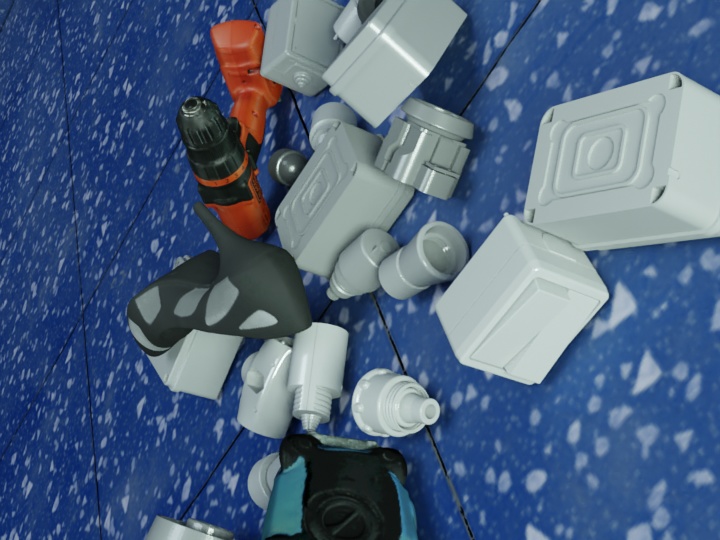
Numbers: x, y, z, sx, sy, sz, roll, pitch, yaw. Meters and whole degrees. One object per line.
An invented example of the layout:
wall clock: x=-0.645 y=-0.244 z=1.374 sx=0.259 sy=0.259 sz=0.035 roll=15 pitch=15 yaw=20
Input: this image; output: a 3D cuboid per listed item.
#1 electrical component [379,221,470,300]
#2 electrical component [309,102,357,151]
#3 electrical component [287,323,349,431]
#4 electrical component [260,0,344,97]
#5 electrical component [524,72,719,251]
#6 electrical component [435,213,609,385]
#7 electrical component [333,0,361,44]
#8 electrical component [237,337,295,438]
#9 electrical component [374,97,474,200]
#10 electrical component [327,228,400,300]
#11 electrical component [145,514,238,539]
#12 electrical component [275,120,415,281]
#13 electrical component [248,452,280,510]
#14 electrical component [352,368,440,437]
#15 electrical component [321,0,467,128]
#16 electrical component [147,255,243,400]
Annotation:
electrical component: x=0.043 y=-0.004 z=0.775 sx=0.065 sy=0.044 sz=0.044 roll=-33 pitch=47 yaw=54
electrical component: x=-0.024 y=-0.114 z=0.933 sx=0.040 sy=0.040 sz=0.078 roll=-50 pitch=20 yaw=31
electrical component: x=-0.035 y=0.087 z=0.847 sx=0.043 sy=0.043 sz=0.081 roll=-23 pitch=55 yaw=53
electrical component: x=-0.056 y=-0.213 z=1.036 sx=0.061 sy=0.062 sz=0.096 roll=-26 pitch=52 yaw=51
electrical component: x=0.154 y=-0.056 z=0.603 sx=0.113 sy=0.057 sz=0.078 roll=-7 pitch=67 yaw=58
electrical component: x=0.094 y=0.026 z=0.651 sx=0.096 sy=0.062 sz=0.061 roll=-54 pitch=34 yaw=27
electrical component: x=0.009 y=-0.231 z=0.960 sx=0.078 sy=0.040 sz=0.040 roll=-51 pitch=35 yaw=30
electrical component: x=-0.077 y=0.092 z=0.913 sx=0.079 sy=0.043 sz=0.077 roll=31 pitch=100 yaw=60
electrical component: x=0.050 y=-0.092 z=0.797 sx=0.078 sy=0.058 sz=0.057 roll=43 pitch=114 yaw=58
electrical component: x=0.000 y=0.000 z=0.842 sx=0.078 sy=0.040 sz=0.040 roll=-41 pitch=41 yaw=41
electrical component: x=-0.130 y=0.237 z=0.869 sx=0.099 sy=0.099 sz=0.064 roll=-3 pitch=64 yaw=58
electrical component: x=-0.014 y=-0.054 z=0.879 sx=0.113 sy=0.057 sz=0.078 roll=-54 pitch=34 yaw=28
electrical component: x=-0.057 y=0.162 z=0.839 sx=0.055 sy=0.045 sz=0.045 roll=-34 pitch=46 yaw=47
electrical component: x=0.028 y=0.094 z=0.740 sx=0.062 sy=0.048 sz=0.048 roll=2 pitch=75 yaw=53
electrical component: x=0.027 y=-0.174 z=0.835 sx=0.078 sy=0.057 sz=0.113 roll=-41 pitch=13 yaw=41
electrical component: x=-0.160 y=0.055 z=1.059 sx=0.109 sy=0.056 sz=0.108 roll=39 pitch=107 yaw=59
